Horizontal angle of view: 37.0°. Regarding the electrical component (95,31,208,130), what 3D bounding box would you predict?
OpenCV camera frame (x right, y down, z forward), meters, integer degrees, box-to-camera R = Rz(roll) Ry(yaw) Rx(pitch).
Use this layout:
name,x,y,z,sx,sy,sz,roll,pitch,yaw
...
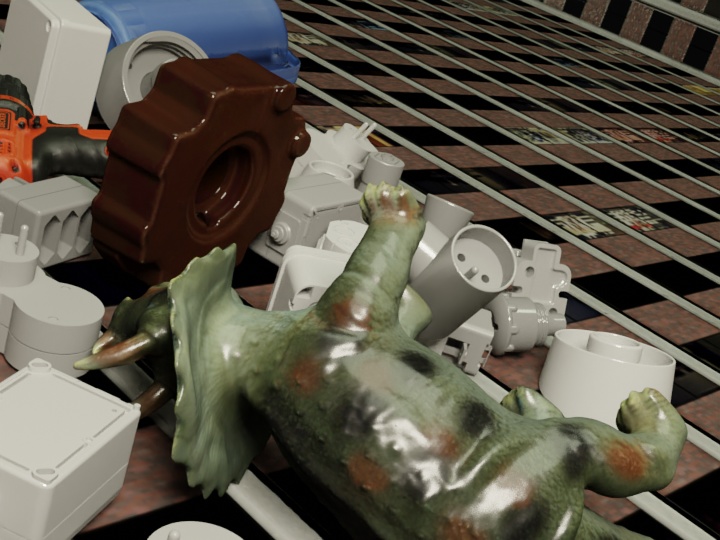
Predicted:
name,x,y,z,sx,sy,sz,roll,pitch,yaw
electrical component,-0.180,-0.166,0.986,0.108,0.108,0.060,0,-7,-38

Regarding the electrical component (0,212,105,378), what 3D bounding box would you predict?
name,x,y,z,sx,sy,sz,roll,pitch,yaw
electrical component,-0.212,0.003,0.637,0.138,0.073,0.052,26,23,17

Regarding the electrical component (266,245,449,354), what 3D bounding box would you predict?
name,x,y,z,sx,sy,sz,roll,pitch,yaw
electrical component,-0.004,0.035,0.718,0.113,0.078,0.057,10,27,-19

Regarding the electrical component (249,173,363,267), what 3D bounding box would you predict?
name,x,y,z,sx,sy,sz,roll,pitch,yaw
electrical component,-0.048,-0.039,0.874,0.061,0.061,0.096,30,25,27

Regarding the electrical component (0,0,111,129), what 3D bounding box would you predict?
name,x,y,z,sx,sy,sz,roll,pitch,yaw
electrical component,-0.282,-0.189,0.980,0.056,0.108,0.109,2,27,-39

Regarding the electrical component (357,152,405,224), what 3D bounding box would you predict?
name,x,y,z,sx,sy,sz,roll,pitch,yaw
electrical component,0.016,-0.077,1.006,0.044,0.065,0.044,16,22,-7

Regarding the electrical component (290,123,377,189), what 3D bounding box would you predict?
name,x,y,z,sx,sy,sz,roll,pitch,yaw
electrical component,-0.013,-0.114,1.023,0.052,0.074,0.138,51,23,12

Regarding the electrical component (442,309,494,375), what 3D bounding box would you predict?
name,x,y,z,sx,sy,sz,roll,pitch,yaw
electrical component,0.064,0.045,0.793,0.064,0.042,0.081,19,23,-6

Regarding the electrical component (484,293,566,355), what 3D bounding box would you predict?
name,x,y,z,sx,sy,sz,roll,pitch,yaw
electrical component,0.128,0.042,0.830,0.062,0.048,0.048,1,27,-17

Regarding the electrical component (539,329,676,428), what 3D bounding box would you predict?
name,x,y,z,sx,sy,sz,roll,pitch,yaw
electrical component,0.185,0.082,0.801,0.099,0.064,0.099,11,10,-2

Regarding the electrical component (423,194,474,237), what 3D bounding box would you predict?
name,x,y,z,sx,sy,sz,roll,pitch,yaw
electrical component,0.066,-0.028,0.929,0.044,0.065,0.044,23,4,-2

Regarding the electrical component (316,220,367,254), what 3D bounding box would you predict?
name,x,y,z,sx,sy,sz,roll,pitch,yaw
electrical component,0.000,0.000,0.834,0.080,0.051,0.080,16,23,-7

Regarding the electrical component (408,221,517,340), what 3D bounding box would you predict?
name,x,y,z,sx,sy,sz,roll,pitch,yaw
electrical component,0.045,-0.003,0.653,0.079,0.077,0.044,41,56,-1

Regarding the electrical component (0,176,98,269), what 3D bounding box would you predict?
name,x,y,z,sx,sy,sz,roll,pitch,yaw
electrical component,-0.234,-0.041,0.755,0.077,0.047,0.066,27,25,20

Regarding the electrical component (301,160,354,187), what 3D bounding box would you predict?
name,x,y,z,sx,sy,sz,roll,pitch,yaw
electrical component,-0.033,-0.064,0.950,0.048,0.055,0.066,31,25,27

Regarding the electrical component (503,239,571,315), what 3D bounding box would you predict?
name,x,y,z,sx,sy,sz,roll,pitch,yaw
electrical component,0.133,0.013,0.883,0.058,0.078,0.057,6,6,-25

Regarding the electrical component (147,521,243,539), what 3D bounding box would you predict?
name,x,y,z,sx,sy,sz,roll,pitch,yaw
electrical component,-0.087,0.136,0.425,0.052,0.073,0.138,26,24,18

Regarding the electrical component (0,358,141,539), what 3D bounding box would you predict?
name,x,y,z,sx,sy,sz,roll,pitch,yaw
electrical component,-0.149,0.090,0.501,0.062,0.061,0.096,23,23,11
